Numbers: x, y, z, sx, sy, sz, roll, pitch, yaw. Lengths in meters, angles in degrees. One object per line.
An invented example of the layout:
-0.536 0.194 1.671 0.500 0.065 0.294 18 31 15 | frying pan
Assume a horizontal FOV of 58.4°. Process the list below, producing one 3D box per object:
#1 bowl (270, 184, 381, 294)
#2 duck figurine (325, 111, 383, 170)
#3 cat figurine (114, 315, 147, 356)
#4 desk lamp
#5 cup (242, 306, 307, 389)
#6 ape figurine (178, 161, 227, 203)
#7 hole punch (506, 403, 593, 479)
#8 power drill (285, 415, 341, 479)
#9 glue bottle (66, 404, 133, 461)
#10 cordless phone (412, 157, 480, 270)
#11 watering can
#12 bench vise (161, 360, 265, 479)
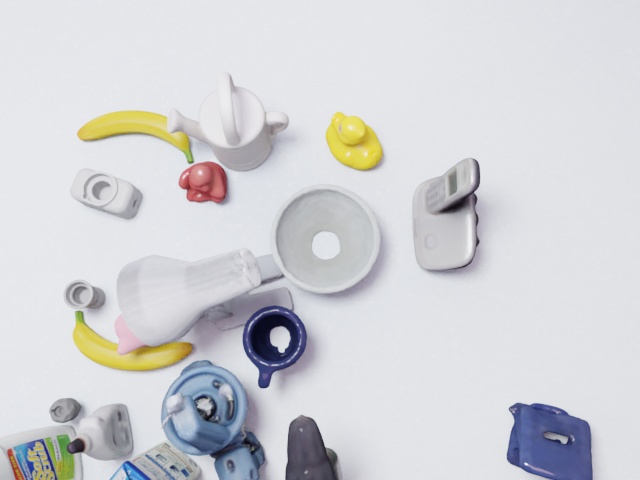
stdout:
0.008 0.003 0.887 0.167 0.075 0.167 0 79 0 | bowl
0.056 -0.164 0.913 0.104 0.086 0.077 42 82 7 | duck figurine
-0.246 0.113 0.845 0.128 0.118 0.067 -37 81 -6 | cat figurine
-0.153 0.069 0.804 0.203 0.213 0.118 -17 79 -3 | desk lamp
-0.066 0.159 0.847 0.091 0.095 0.118 12 79 3 | cup
-0.182 -0.094 0.897 0.077 0.092 0.076 40 82 7 | ape figurine
0.331 0.291 0.824 0.108 0.091 0.101 13 80 3 | hole punch
-0.007 0.339 0.756 0.075 0.208 0.229 -9 79 -1 | power drill
-0.305 0.271 0.787 0.037 0.173 0.078 -12 79 -2 | glue bottle
0.194 -0.035 0.838 0.094 0.185 0.147 -3 79 0 | cordless phone
-0.138 -0.177 0.861 0.173 0.194 0.101 -26 80 -4 | watering can
-0.133 0.254 0.766 0.207 0.220 0.121 43 82 8 | bench vise
